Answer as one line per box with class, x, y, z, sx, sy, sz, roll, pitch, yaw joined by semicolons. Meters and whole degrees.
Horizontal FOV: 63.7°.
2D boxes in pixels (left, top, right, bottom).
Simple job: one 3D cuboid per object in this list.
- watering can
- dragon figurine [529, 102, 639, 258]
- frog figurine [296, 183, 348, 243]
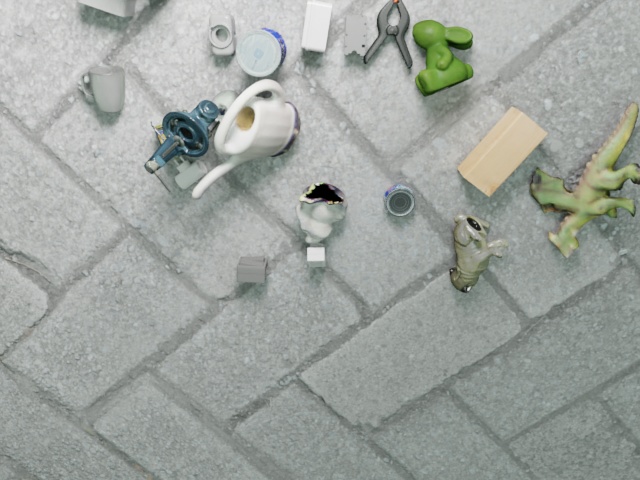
watering can;-0.176;-0.240;1.268;0.105;0.342;0.225;48;30;23
dragon figurine;0.674;-0.145;1.335;0.242;0.404;0.124;-2;21;12
frog figurine;0.004;-0.070;1.388;0.137;0.155;0.125;-8;45;-9
